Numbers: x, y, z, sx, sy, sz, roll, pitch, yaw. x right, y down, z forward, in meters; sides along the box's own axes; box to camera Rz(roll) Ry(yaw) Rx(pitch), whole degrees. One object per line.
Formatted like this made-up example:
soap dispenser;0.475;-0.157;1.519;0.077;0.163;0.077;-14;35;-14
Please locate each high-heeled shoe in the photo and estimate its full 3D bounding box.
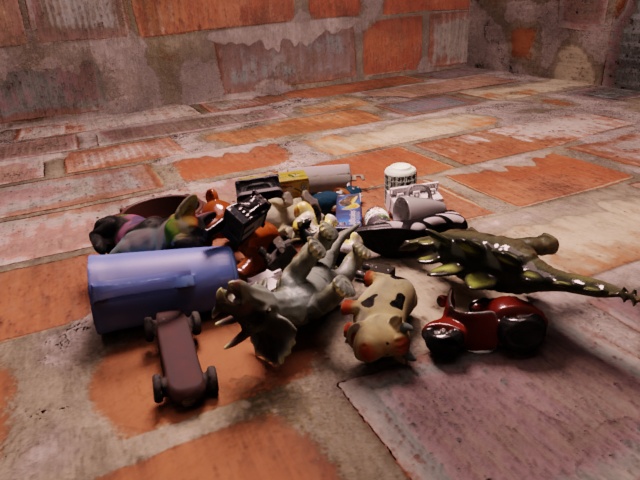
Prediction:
high-heeled shoe;0.189;-0.032;1.118;0.249;0.086;0.145;11;40;-2

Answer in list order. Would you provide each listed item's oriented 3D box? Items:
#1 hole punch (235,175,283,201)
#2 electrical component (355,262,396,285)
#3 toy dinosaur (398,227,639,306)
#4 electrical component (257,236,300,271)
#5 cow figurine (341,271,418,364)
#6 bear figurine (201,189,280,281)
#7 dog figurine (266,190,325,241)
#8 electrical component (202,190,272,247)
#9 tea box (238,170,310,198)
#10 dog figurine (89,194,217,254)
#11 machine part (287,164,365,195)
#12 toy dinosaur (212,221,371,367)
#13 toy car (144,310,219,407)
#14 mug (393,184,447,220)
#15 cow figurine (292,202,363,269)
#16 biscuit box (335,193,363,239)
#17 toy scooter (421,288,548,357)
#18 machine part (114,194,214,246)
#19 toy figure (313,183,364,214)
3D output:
hole punch;-0.139;-0.086;1.253;0.142;0.115;0.092;-10;37;-10
electrical component;0.113;0.066;1.009;0.094;0.021;0.063;12;28;31
toy dinosaur;0.289;0.039;0.864;0.198;0.105;0.472;-1;6;-38
electrical component;-0.061;0.037;1.018;0.078;0.102;0.045;-38;32;-12
cow figurine;0.100;0.122;0.826;0.127;0.085;0.195;2;24;26
bear figurine;-0.182;-0.016;1.077;0.196;0.120;0.132;26;34;21
dog figurine;-0.106;-0.039;1.198;0.191;0.121;0.172;-7;-15;35
electrical component;-0.144;-0.029;0.934;0.048;0.074;0.119;40;49;11
tea box;-0.112;-0.110;1.330;0.170;0.098;0.068;-8;26;-12
dog figurine;-0.312;-0.018;1.027;0.219;0.108;0.192;-36;55;0
machine part;-0.002;-0.162;1.450;0.243;0.079;0.079;-6;25;-2
toy dinosaur;-0.024;0.078;0.882;0.131;0.192;0.405;49;19;5
toy car;-0.210;0.170;0.795;0.089;0.053;0.202;-8;29;-21
mug;0.226;-0.070;1.196;0.107;0.109;0.081;-2;5;-22
cow figurine;-0.003;-0.003;1.066;0.167;0.068;0.098;36;56;17
biscuit box;0.066;-0.042;1.199;0.059;0.062;0.203;-3;25;4
toy scooter;0.242;0.118;0.823;0.184;0.075;0.135;-7;23;2
machine part;-0.351;-0.033;1.214;0.201;0.087;0.201;-20;29;-33
toy figure;0.040;-0.102;1.339;0.154;0.064;0.058;-17;-10;-36
